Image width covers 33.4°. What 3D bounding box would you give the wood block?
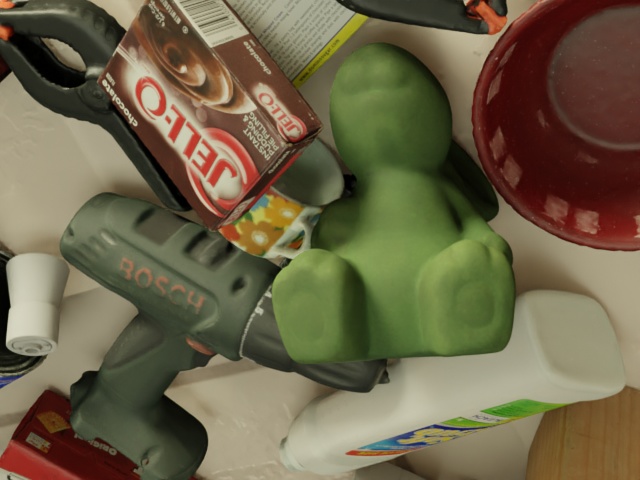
[{"bbox_3d":[0.175,0.189,0.660,0.091,0.206,0.090,17,127,5],"label":"wood block"}]

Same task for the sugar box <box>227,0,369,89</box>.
[{"bbox_3d":[-0.057,-0.164,0.584,0.176,0.048,0.093,42,127,-10],"label":"sugar box"}]

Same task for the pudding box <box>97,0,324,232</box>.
[{"bbox_3d":[-0.061,-0.074,0.577,0.113,0.039,0.090,54,136,8],"label":"pudding box"}]

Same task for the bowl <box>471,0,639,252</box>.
[{"bbox_3d":[0.165,-0.074,0.571,0.162,0.055,0.162,8,126,11],"label":"bowl"}]

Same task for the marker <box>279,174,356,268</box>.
[{"bbox_3d":[-0.005,0.001,0.699,0.020,0.020,0.121,31,127,-6],"label":"marker"}]

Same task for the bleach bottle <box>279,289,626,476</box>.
[{"bbox_3d":[0.070,0.109,0.718,0.102,0.068,0.251,10,149,-43],"label":"bleach bottle"}]

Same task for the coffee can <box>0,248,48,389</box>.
[{"bbox_3d":[-0.279,0.078,0.784,0.141,0.102,0.102,-30,112,31],"label":"coffee can"}]

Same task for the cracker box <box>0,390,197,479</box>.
[{"bbox_3d":[-0.212,0.243,0.901,0.164,0.072,0.214,33,126,-8],"label":"cracker box"}]

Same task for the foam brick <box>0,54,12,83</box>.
[{"bbox_3d":[-0.235,-0.115,0.667,0.078,0.053,0.051,-16,118,24],"label":"foam brick"}]

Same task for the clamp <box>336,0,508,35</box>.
[{"bbox_3d":[0.008,-0.172,0.527,0.165,0.036,0.210,-38,105,11],"label":"clamp"}]

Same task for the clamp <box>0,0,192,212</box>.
[{"bbox_3d":[-0.128,-0.089,0.663,0.171,0.039,0.120,25,122,2],"label":"clamp"}]
